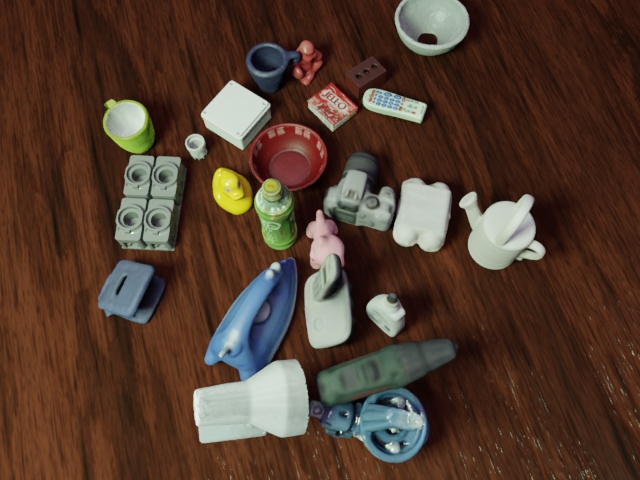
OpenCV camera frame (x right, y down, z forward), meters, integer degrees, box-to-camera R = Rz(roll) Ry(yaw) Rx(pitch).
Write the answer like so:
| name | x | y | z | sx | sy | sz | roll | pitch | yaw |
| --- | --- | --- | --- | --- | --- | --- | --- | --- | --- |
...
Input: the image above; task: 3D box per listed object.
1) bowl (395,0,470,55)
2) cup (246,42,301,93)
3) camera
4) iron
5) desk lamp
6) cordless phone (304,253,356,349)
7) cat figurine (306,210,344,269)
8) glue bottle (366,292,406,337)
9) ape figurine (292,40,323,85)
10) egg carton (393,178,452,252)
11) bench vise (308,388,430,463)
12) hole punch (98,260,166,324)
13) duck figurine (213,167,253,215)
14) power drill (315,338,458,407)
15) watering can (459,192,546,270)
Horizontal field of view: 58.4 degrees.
| name | x | y | z | sx | sy | sz | roll | pitch | yaw |
| --- | --- | --- | --- | --- | --- | --- | --- | --- | --- |
| bowl | 0.250 | -0.481 | 1.308 | 0.167 | 0.075 | 0.167 | 0 | 69 | 0 |
| cup | -0.099 | -0.372 | 1.254 | 0.118 | 0.095 | 0.091 | -16 | 70 | -6 |
| camera | 0.090 | -0.106 | 1.150 | 0.143 | 0.101 | 0.137 | 15 | 70 | 6 |
| iron | -0.112 | 0.121 | 1.040 | 0.118 | 0.141 | 0.258 | 24 | 71 | 9 |
| desk lamp | -0.118 | 0.274 | 0.943 | 0.203 | 0.213 | 0.118 | -8 | 69 | -3 |
| cordless phone | 0.018 | 0.109 | 1.022 | 0.094 | 0.185 | 0.147 | -7 | 69 | -3 |
| cat figurine | 0.010 | 0.004 | 1.098 | 0.067 | 0.118 | 0.128 | -9 | 69 | -3 |
| glue bottle | 0.123 | 0.123 | 1.023 | 0.037 | 0.173 | 0.078 | -42 | 74 | -14 |
| ape figurine | -0.031 | -0.403 | 1.268 | 0.078 | 0.092 | 0.076 | -21 | 70 | -8 |
| egg carton | 0.206 | -0.051 | 1.146 | 0.107 | 0.069 | 0.150 | 11 | 69 | 4 |
| bench vise | 0.086 | 0.303 | 0.929 | 0.207 | 0.220 | 0.121 | -7 | 69 | -3 |
| hole punch | -0.360 | 0.095 | 1.076 | 0.101 | 0.091 | 0.109 | 18 | 70 | 7 |
| duck figurine | -0.181 | -0.111 | 1.159 | 0.077 | 0.086 | 0.104 | -31 | 72 | -11 |
| power drill | 0.105 | 0.226 | 0.965 | 0.229 | 0.208 | 0.075 | -16 | 70 | -6 |
| watering can | 0.340 | -0.024 | 1.069 | 0.172 | 0.194 | 0.101 | 14 | 70 | 5 |
